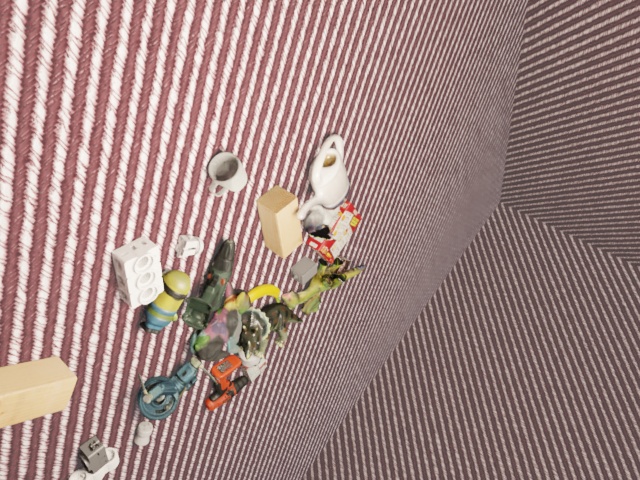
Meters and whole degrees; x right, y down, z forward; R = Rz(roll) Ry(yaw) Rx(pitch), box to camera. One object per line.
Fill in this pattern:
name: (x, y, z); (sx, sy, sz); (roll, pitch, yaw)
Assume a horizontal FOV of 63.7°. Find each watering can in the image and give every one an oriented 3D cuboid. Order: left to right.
watering can: (0.013, -0.170, 1.645); (0.220, 0.104, 0.354); (63, 43, -56)

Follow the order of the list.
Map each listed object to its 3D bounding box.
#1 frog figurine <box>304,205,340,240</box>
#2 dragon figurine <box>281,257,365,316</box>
frog figurine: (0.005, -0.090, 1.780); (0.135, 0.122, 0.163); (44, 42, -53)
dragon figurine: (0.011, 0.196, 2.029); (0.410, 0.124, 0.239); (1, 131, -51)
